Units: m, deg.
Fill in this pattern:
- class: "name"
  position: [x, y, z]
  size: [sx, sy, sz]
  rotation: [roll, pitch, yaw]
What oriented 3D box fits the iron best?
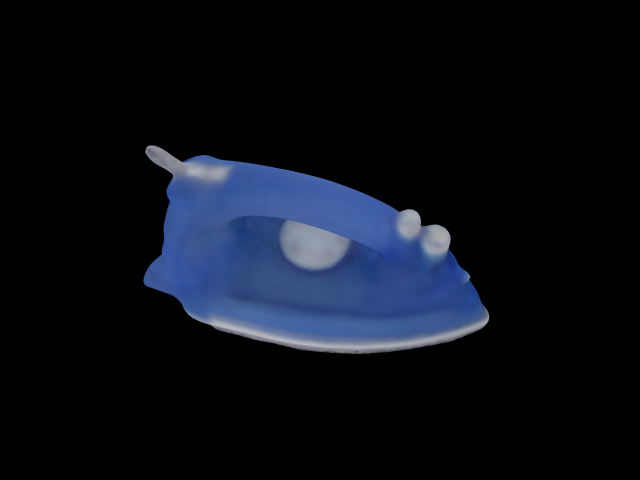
- class: "iron"
  position: [0.004, 0.001, 0.400]
  size: [0.258, 0.141, 0.119]
  rotation: [11, 60, 7]
